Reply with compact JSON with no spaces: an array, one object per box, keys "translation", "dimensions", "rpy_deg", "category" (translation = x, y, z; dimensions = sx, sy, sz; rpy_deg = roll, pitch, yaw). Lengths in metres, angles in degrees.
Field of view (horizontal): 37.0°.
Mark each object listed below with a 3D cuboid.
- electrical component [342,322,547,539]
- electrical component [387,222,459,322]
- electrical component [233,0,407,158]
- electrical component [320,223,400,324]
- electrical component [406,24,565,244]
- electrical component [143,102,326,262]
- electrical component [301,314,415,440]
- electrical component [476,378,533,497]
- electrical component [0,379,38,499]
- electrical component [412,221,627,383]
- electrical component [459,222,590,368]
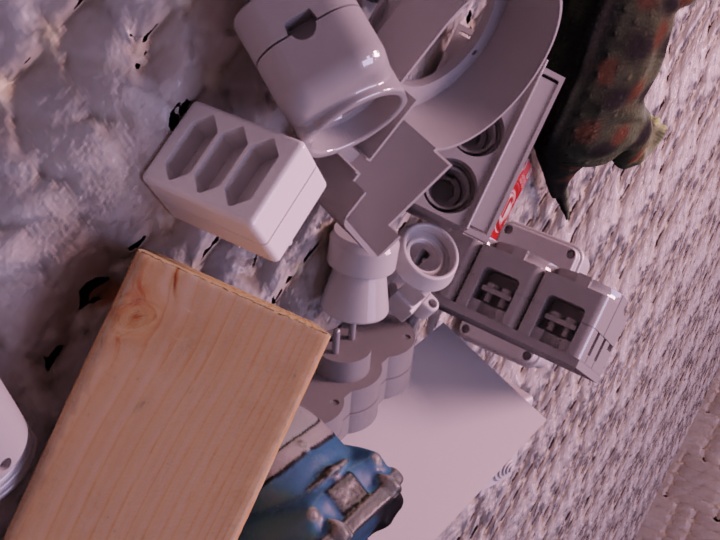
[{"translation":[0.034,0.132,0.762],"dimensions":[0.186,0.105,0.060],"rpy_deg":[-35,164,-43],"category":"electrical component"},{"translation":[0.034,-0.002,0.718],"dimensions":[0.048,0.066,0.055],"rpy_deg":[-47,-178,-35],"category":"electrical component"},{"translation":[-0.016,-0.093,0.510],"dimensions":[0.054,0.059,0.095],"rpy_deg":[-30,169,2],"category":"electrical component"},{"translation":[0.000,0.000,0.678],"dimensions":[0.045,0.045,0.055],"rpy_deg":[-31,138,-51],"category":"electrical component"},{"translation":[0.072,-0.088,0.713],"dimensions":[0.121,0.079,0.063],"rpy_deg":[-64,-176,-5],"category":"electrical component"},{"translation":[-0.053,-0.033,0.519],"dimensions":[0.047,0.066,0.076],"rpy_deg":[-59,154,-16],"category":"electrical component"},{"translation":[-0.012,0.063,0.701],"dimensions":[0.138,0.052,0.073],"rpy_deg":[-38,142,-46],"category":"electrical component"},{"translation":[0.092,0.128,0.907],"dimensions":[0.048,0.100,0.099],"rpy_deg":[-14,125,-44],"category":"electrical component"},{"translation":[-0.157,0.064,0.427],"dimensions":[0.043,0.043,0.081],"rpy_deg":[-51,151,-30],"category":"electrical component"},{"translation":[0.113,0.019,0.791],"dimensions":[0.061,0.150,0.089],"rpy_deg":[-64,155,-2],"category":"electrical component"},{"translation":[0.144,0.023,0.942],"dimensions":[0.113,0.078,0.057],"rpy_deg":[-67,158,1],"category":"electrical component"}]
